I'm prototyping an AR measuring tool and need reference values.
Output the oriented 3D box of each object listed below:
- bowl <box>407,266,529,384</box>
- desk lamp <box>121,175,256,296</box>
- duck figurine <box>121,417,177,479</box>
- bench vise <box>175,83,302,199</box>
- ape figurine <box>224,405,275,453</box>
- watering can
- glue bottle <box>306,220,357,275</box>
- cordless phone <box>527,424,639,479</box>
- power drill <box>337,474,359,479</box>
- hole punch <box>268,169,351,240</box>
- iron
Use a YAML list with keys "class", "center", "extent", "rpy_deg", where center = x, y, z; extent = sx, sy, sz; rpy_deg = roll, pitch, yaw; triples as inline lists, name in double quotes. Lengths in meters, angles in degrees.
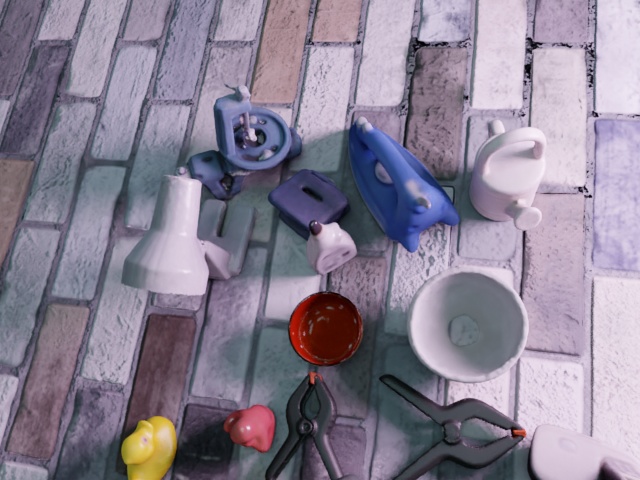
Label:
- class: "bowl"
  center: [0.212, 0.127, 0.835]
  extent: [0.167, 0.075, 0.167]
  rpy_deg: [-3, 72, 10]
- class: "desk lamp"
  center: [-0.200, 0.001, 0.882]
  extent: [0.117, 0.214, 0.203]
  rpy_deg: [9, 74, 14]
- class: "duck figurine"
  center: [-0.267, 0.319, 0.860]
  extent: [0.077, 0.086, 0.104]
  rpy_deg: [11, 75, 14]
- class: "bench vise"
  center: [-0.138, -0.147, 0.914]
  extent: [0.207, 0.220, 0.121]
  rpy_deg: [-42, 69, -4]
- class: "ape figurine"
  center: [-0.105, 0.278, 0.839]
  extent: [0.076, 0.092, 0.077]
  rpy_deg: [-42, 69, -4]
- class: "watering can"
  center: [0.278, -0.099, 0.831]
  extent: [0.101, 0.194, 0.172]
  rpy_deg: [-33, 69, -1]
- class: "glue bottle"
  center: [0.008, 0.003, 0.862]
  extent: [0.078, 0.173, 0.037]
  rpy_deg: [-30, 69, 1]
- class: "cordless phone"
  center: [0.337, 0.287, 0.699]
  extent: [0.147, 0.185, 0.094]
  rpy_deg: [14, 76, 15]
- class: "power drill"
  center: [0.078, 0.401, 0.701]
  extent: [0.075, 0.209, 0.229]
  rpy_deg: [-31, 69, 1]
- class: "hole punch"
  center: [-0.017, -0.063, 0.932]
  extent: [0.108, 0.091, 0.101]
  rpy_deg: [36, 82, 19]
- class: "iron"
  center: [0.107, -0.115, 0.898]
  extent: [0.118, 0.142, 0.258]
  rpy_deg: [-34, 69, -1]
